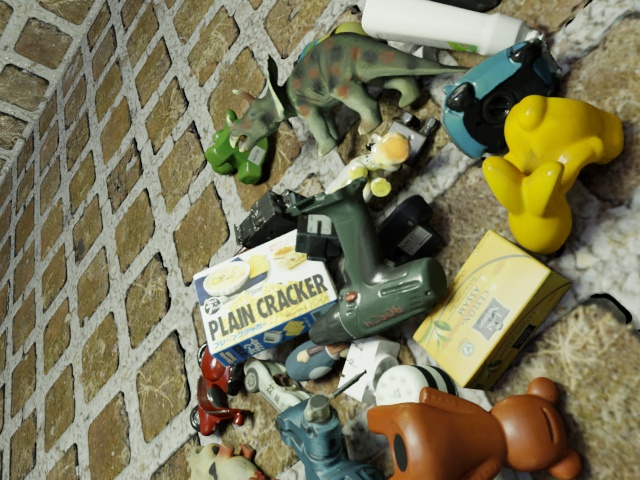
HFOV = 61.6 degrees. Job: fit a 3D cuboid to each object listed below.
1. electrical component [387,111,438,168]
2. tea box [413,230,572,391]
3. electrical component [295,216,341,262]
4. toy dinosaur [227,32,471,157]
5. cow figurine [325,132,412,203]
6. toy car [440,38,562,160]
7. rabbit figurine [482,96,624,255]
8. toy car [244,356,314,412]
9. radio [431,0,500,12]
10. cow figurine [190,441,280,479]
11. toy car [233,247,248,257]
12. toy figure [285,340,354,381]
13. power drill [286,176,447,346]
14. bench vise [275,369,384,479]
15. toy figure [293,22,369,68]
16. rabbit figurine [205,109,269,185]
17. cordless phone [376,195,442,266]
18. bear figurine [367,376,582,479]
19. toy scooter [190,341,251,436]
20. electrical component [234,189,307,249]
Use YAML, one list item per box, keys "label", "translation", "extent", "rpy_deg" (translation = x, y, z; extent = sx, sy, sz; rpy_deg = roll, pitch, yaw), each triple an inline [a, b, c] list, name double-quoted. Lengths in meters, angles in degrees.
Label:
- label: "electrical component"
  translation: [0.130, -0.154, 0.842]
  extent: [0.078, 0.045, 0.102]
  rpy_deg: [27, 98, 19]
- label: "tea box"
  translation: [0.205, 0.086, 0.650]
  extent: [0.169, 0.068, 0.098]
  rpy_deg: [-58, 43, 11]
- label: "electrical component"
  translation: [-0.002, -0.003, 0.852]
  extent: [0.047, 0.075, 0.119]
  rpy_deg: [97, 174, -49]
- label: "toy dinosaur"
  translation: [0.023, -0.256, 0.865]
  extent: [0.405, 0.192, 0.131]
  rpy_deg: [-23, 21, 36]
- label: "cow figurine"
  translation: [0.074, -0.101, 0.806]
  extent: [0.167, 0.068, 0.098]
  rpy_deg: [-43, 12, 29]
- label: "toy car"
  translation: [0.227, -0.196, 0.715]
  extent: [0.161, 0.109, 0.103]
  rpy_deg: [-43, 30, 15]
- label: "rabbit figurine"
  translation: [0.259, -0.068, 0.608]
  extent: [0.122, 0.162, 0.173]
  rpy_deg: [11, 97, 36]
- label: "toy car"
  translation: [-0.051, 0.245, 0.849]
  extent: [0.202, 0.073, 0.056]
  rpy_deg: [27, 95, 48]
- label: "radio"
  translation: [0.184, -0.418, 0.863]
  extent: [0.230, 0.073, 0.131]
  rpy_deg: [3, 76, 48]
- label: "cow figurine"
  translation: [-0.156, 0.406, 0.895]
  extent: [0.195, 0.085, 0.127]
  rpy_deg: [23, 85, 47]
- label: "toy car"
  translation: [-0.170, 0.063, 1.063]
  extent: [0.202, 0.053, 0.089]
  rpy_deg: [-50, 42, 23]
- label: "toy figure"
  translation: [0.016, 0.167, 0.821]
  extent: [0.154, 0.064, 0.058]
  rpy_deg: [-35, 87, 27]
- label: "power drill"
  translation: [0.035, 0.033, 0.705]
  extent: [0.232, 0.086, 0.207]
  rpy_deg: [-21, 92, 38]
- label: "bench vise"
  translation: [0.040, 0.308, 0.667]
  extent: [0.241, 0.129, 0.223]
  rpy_deg: [33, 124, 48]
- label: "toy figure"
  translation: [0.021, -0.339, 0.991]
  extent: [0.180, 0.089, 0.082]
  rpy_deg: [1, 83, 44]
- label: "rabbit figurine"
  translation: [-0.189, -0.198, 1.141]
  extent: [0.170, 0.121, 0.159]
  rpy_deg: [-11, 63, 60]
- label: "cordless phone"
  translation: [0.093, -0.029, 0.814]
  extent: [0.146, 0.088, 0.184]
  rpy_deg: [-49, 27, 21]
- label: "bear figurine"
  translation: [0.167, 0.218, 0.588]
  extent: [0.132, 0.196, 0.120]
  rpy_deg: [121, 142, -58]
- label: "toy scooter"
  translation: [-0.172, 0.268, 0.968]
  extent: [0.135, 0.075, 0.183]
  rpy_deg: [2, 80, 47]
- label: "electrical component"
  translation: [-0.069, -0.029, 0.945]
  extent: [0.134, 0.115, 0.058]
  rpy_deg: [-40, 52, 31]
